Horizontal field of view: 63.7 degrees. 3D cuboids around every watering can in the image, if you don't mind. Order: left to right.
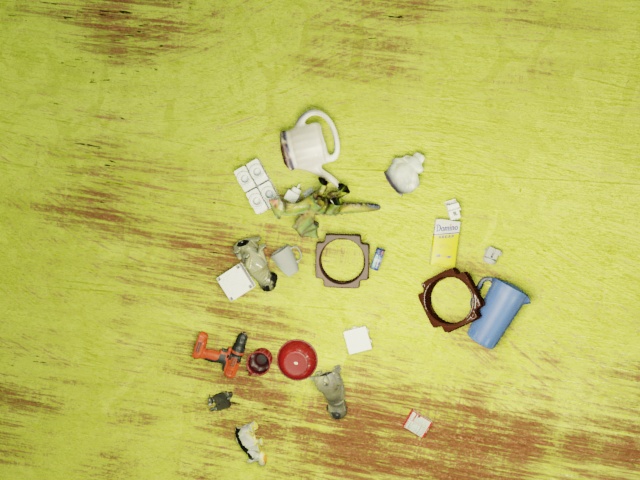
[{"bbox_3d":[-0.028,-0.312,1.932,0.224,0.104,0.347,-12,93,6],"label":"watering can"}]

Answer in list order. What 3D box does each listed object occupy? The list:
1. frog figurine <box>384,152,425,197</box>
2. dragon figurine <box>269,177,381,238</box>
[{"bbox_3d":[0.324,-0.251,1.895,0.158,0.122,0.139,-39,69,16],"label":"frog figurine"},{"bbox_3d":[0.006,-0.096,1.911,0.408,0.125,0.238,17,132,-28],"label":"dragon figurine"}]
